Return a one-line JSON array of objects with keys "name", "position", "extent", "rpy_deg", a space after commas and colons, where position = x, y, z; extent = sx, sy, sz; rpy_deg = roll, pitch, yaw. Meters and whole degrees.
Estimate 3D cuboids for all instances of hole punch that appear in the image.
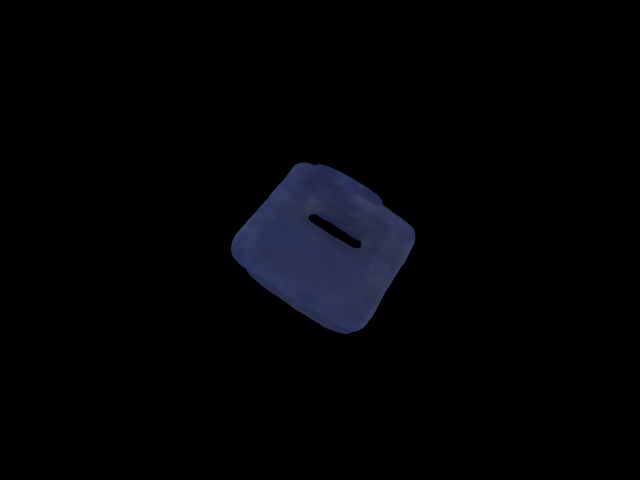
[{"name": "hole punch", "position": [0.004, 0.001, 0.400], "extent": [0.108, 0.091, 0.101], "rpy_deg": [31, 83, 5]}]
